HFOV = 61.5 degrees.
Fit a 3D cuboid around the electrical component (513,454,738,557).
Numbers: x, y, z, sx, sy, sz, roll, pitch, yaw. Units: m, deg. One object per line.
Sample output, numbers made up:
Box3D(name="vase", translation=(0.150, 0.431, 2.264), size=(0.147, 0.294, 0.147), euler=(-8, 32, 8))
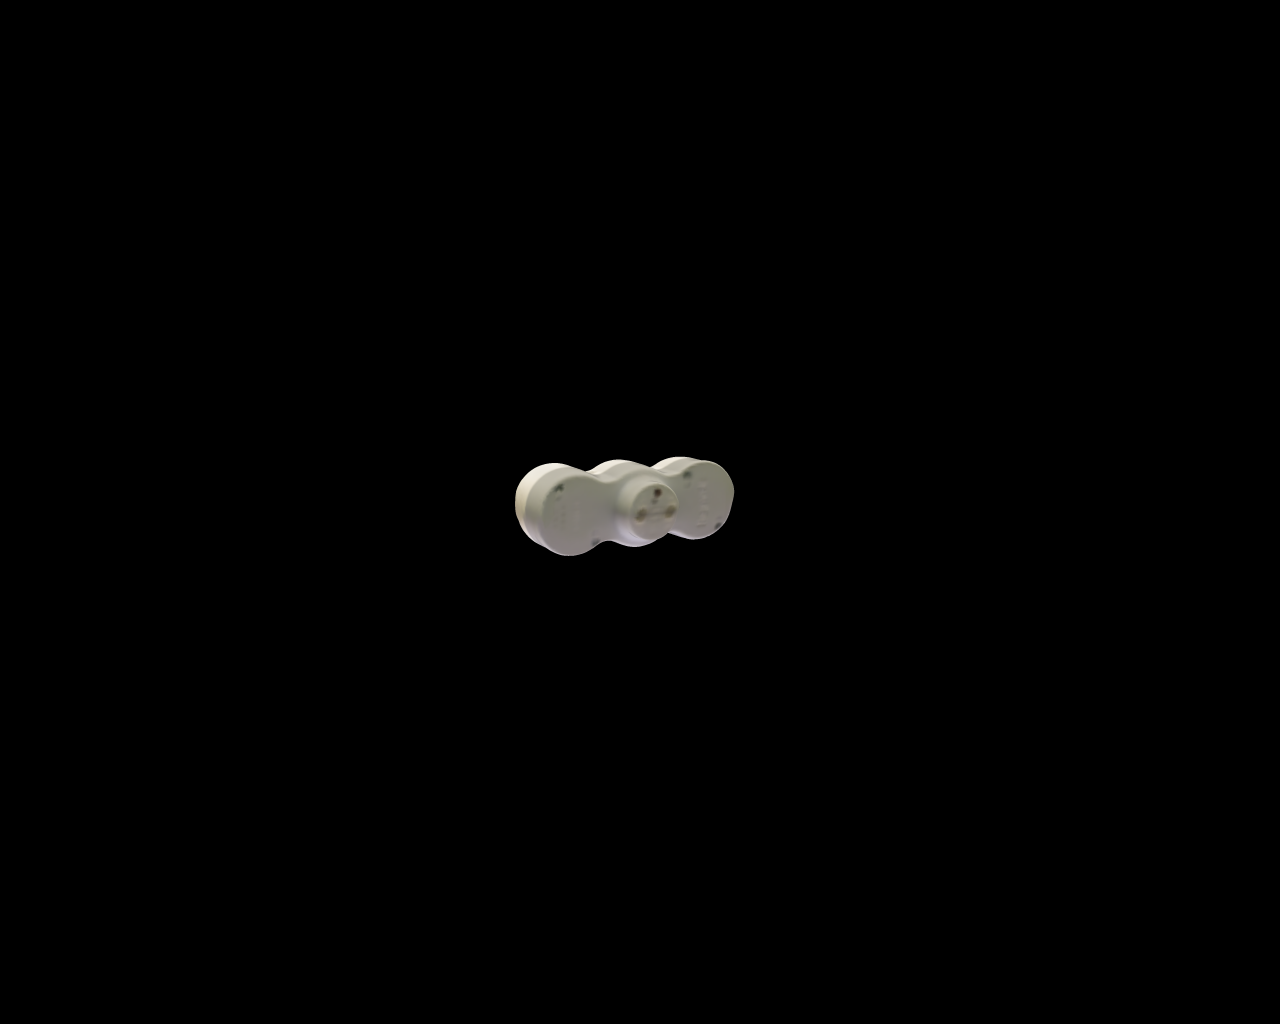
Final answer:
Box3D(name="electrical component", translation=(0.001, -0.003, 0.650), size=(0.138, 0.052, 0.074), euler=(-6, 12, -28))
